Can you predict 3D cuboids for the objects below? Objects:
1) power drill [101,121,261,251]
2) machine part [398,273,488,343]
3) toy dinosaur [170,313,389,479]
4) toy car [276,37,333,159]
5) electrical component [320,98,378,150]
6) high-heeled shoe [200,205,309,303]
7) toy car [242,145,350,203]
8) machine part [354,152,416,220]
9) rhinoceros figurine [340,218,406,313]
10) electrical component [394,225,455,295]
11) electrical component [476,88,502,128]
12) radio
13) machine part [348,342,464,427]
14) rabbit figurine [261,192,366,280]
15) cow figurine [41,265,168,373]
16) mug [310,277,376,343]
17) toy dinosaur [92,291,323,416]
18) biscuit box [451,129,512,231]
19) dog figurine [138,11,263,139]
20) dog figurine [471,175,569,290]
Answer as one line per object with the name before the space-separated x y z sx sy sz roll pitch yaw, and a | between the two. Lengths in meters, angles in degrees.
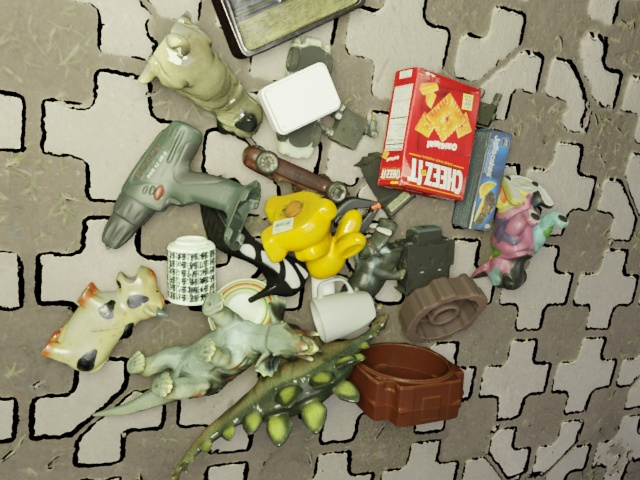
power drill | -0.208 -0.056 0.837 0.207 0.086 0.232 23 86 15
machine part | 0.246 0.141 1.091 0.179 0.056 0.179 -13 140 -11
toy dinosaur | -0.058 0.263 0.954 0.471 0.199 0.105 -31 110 -15
toy car | -0.029 -0.240 0.915 0.073 0.056 0.201 6 100 -17
electrical component | 0.054 -0.205 0.963 0.102 0.045 0.078 28 90 -26
high-heeled shoe | -0.106 -0.004 0.940 0.145 0.086 0.248 -31 106 -36
toy car | -0.041 -0.108 0.925 0.202 0.089 0.053 22 94 -28
machine part | 0.125 -0.109 1.024 0.084 0.039 0.138 -42 117 1
rhinoceros figurine | 0.101 0.049 1.039 0.112 0.073 0.190 25 97 -13
electrical component | 0.210 0.037 1.086 0.115 0.058 0.134 -9 107 -23
electrical component | 0.314 -0.248 1.053 0.021 0.063 0.094 18 98 -63
radio | -0.054 -0.391 0.853 0.230 0.073 0.131 -30 113 -14
machine part | 0.161 0.271 1.045 0.201 0.202 0.087 0 100 -23
rabbit figurine | -0.002 -0.003 0.927 0.162 0.122 0.173 -19 131 10
cow figurine | -0.333 0.126 0.865 0.127 0.086 0.195 38 85 -21
mug | 0.041 0.120 0.976 0.107 0.081 0.109 -14 92 -14
toy dinosaur | -0.184 0.209 0.918 0.405 0.131 0.192 -31 142 21
biscuit box | 0.327 -0.122 1.091 0.059 0.063 0.202 4 102 -25
dog figurine | -0.155 -0.229 0.804 0.190 0.172 0.121 35 99 -19
dog figurine | 0.396 -0.005 1.136 0.108 0.192 0.219 1 137 -26
